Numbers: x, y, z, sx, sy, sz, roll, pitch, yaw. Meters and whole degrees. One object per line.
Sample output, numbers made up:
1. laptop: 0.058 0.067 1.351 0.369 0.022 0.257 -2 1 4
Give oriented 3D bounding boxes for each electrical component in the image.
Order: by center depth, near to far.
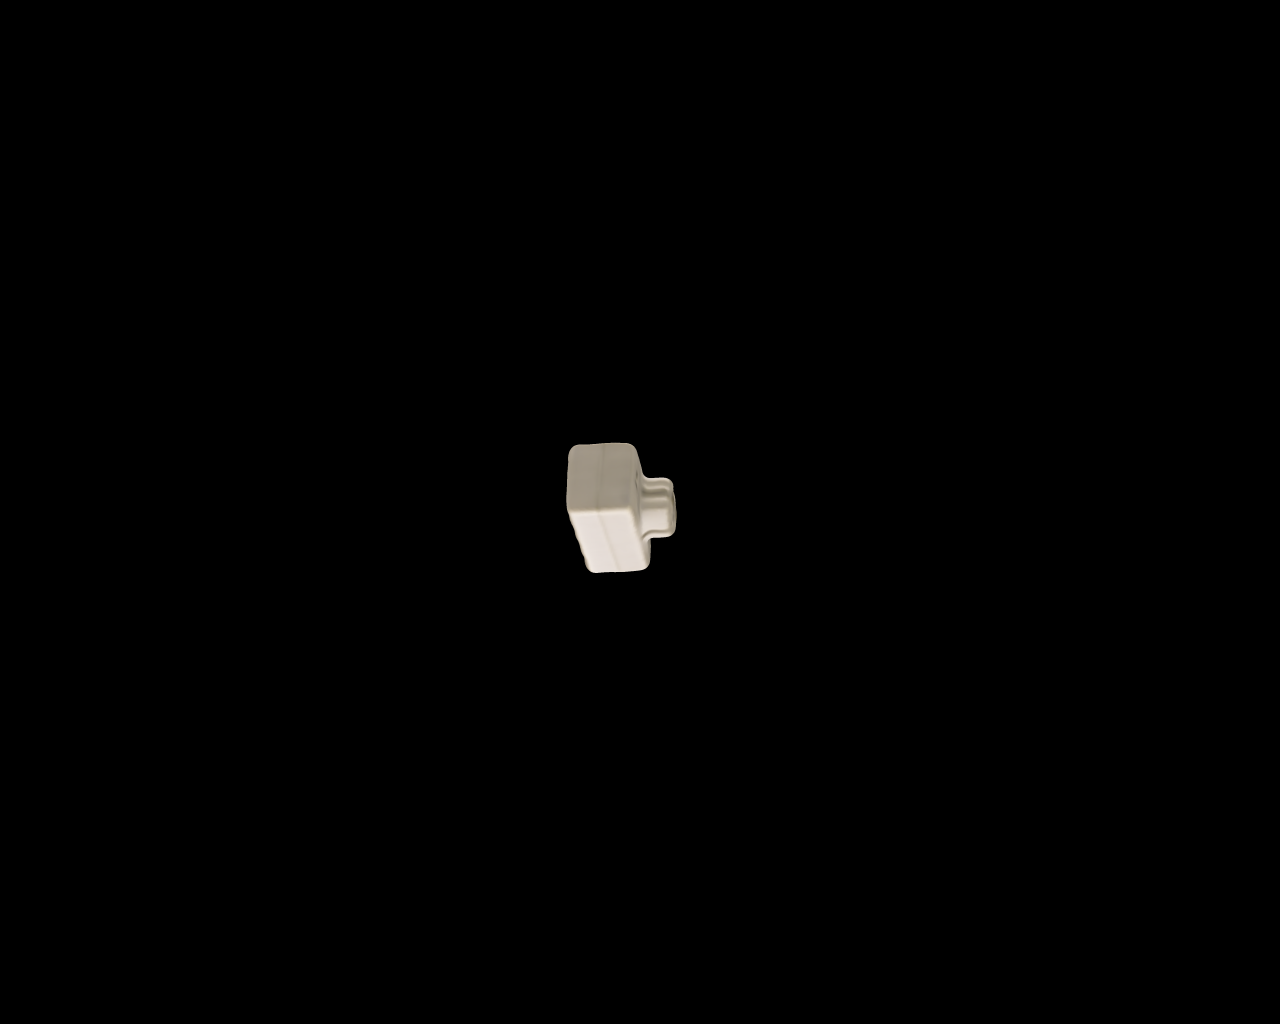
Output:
1. electrical component: 0.001 -0.003 0.650 0.076 0.047 0.083 -4 -29 7
